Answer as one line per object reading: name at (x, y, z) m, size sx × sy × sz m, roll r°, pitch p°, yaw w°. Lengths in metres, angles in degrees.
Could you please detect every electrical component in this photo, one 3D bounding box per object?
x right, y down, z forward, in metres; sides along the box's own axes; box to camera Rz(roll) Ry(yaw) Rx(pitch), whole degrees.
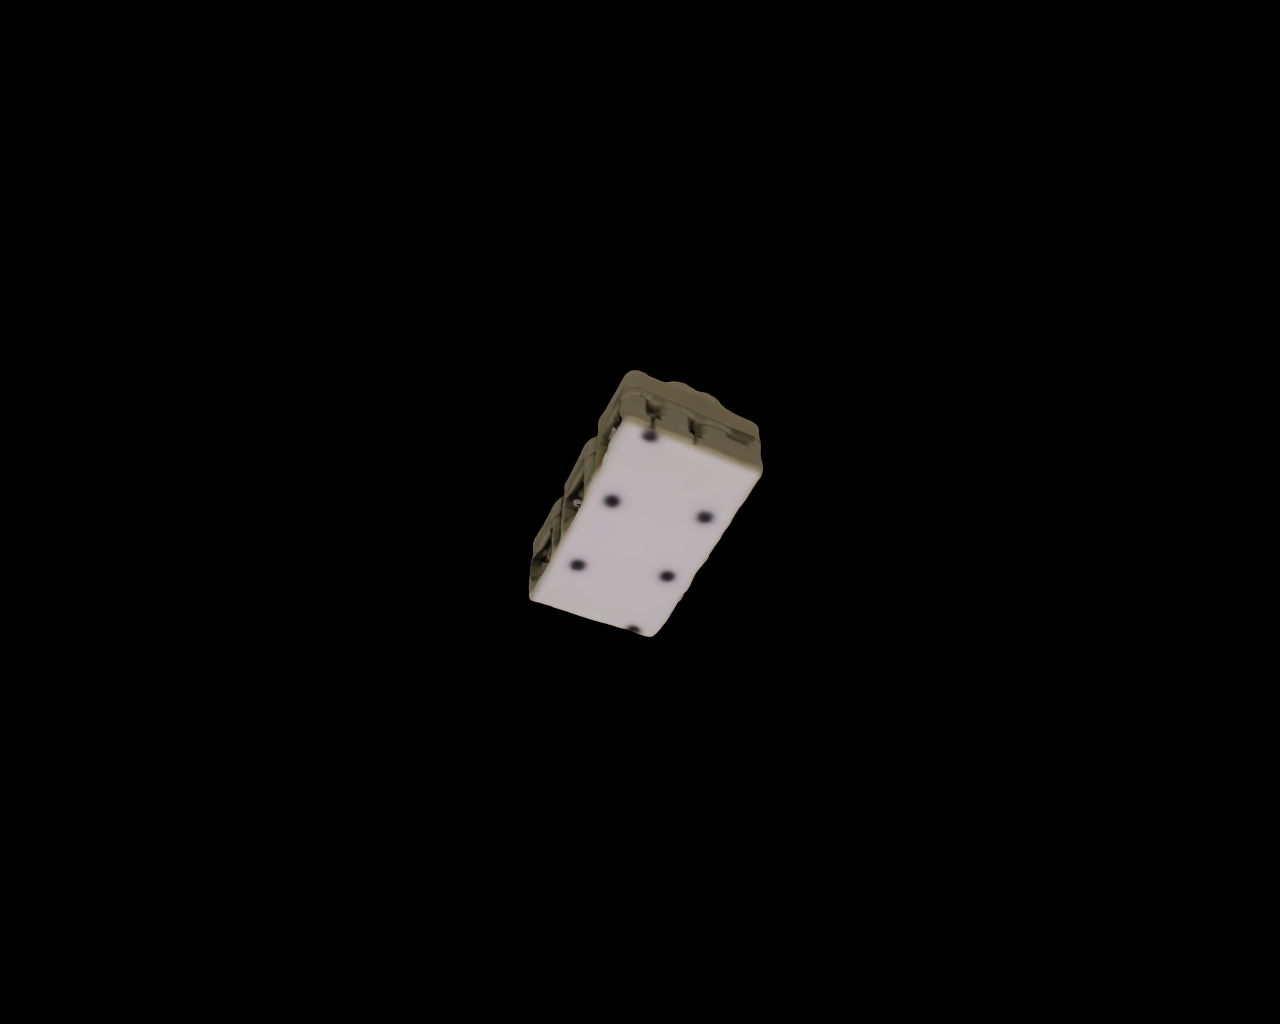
electrical component at (0.001, -0.003, 0.650) m, size 0.089 × 0.150 × 0.062 m, roll 21°, pitch 36°, yaw -16°
